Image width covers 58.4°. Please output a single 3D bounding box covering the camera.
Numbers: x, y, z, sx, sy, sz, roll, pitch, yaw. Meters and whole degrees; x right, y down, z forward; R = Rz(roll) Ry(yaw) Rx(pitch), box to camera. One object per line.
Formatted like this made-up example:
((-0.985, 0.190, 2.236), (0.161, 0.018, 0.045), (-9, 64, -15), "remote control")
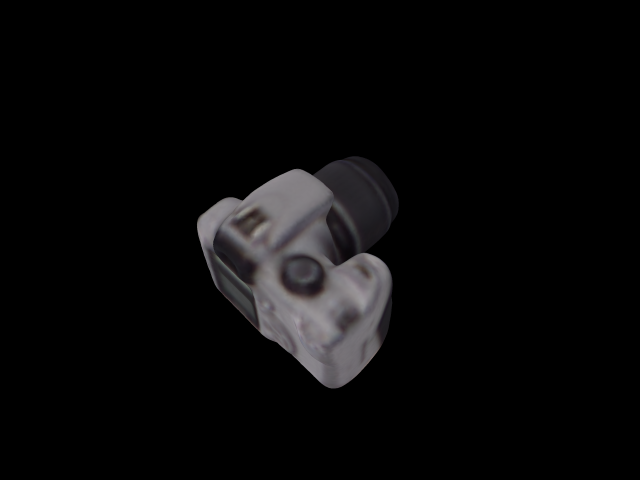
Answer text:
((0.004, 0.001, 0.400), (0.142, 0.101, 0.137), (39, 63, 25), "camera")
